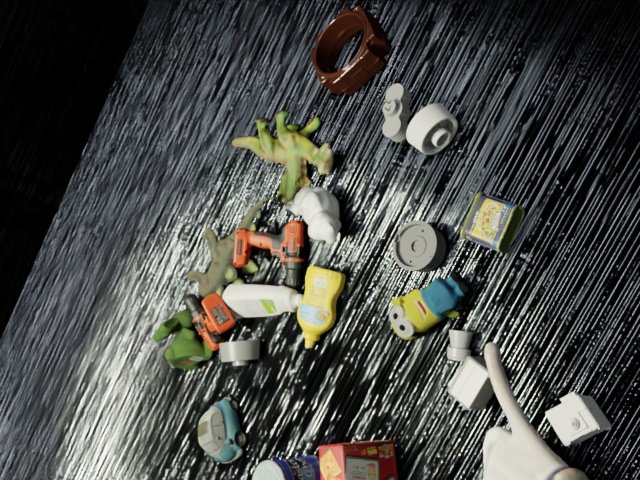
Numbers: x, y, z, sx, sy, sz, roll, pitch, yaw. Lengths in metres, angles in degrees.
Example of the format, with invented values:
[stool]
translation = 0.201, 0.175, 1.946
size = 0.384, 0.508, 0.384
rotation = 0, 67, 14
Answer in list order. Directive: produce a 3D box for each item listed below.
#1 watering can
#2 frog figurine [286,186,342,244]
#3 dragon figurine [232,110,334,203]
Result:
[watering can]
translation = 0.322, 0.350, 0.799
size = 0.104, 0.348, 0.224
rotation = -3, -1, -16
[frog figurine]
translation = 0.004, -0.064, 1.265
size = 0.123, 0.135, 0.161
rotation = -41, 26, -9
[dragon figurine]
translation = -0.110, -0.224, 1.463
size = 0.408, 0.245, 0.122
rotation = -11, -13, 42
